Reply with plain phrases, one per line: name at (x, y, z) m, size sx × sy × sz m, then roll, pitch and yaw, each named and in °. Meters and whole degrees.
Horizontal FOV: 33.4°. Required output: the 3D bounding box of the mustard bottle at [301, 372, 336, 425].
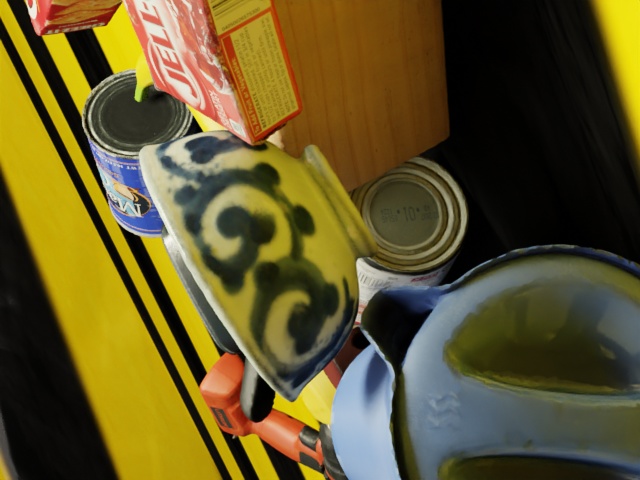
mustard bottle at (-0.029, 0.055, 0.860) m, size 0.191 × 0.058 × 0.096 m, roll 58°, pitch 178°, yaw -17°

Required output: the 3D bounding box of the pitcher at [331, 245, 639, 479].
pitcher at (0.083, 0.092, 0.497) m, size 0.243 × 0.145 × 0.149 m, roll 128°, pitch 128°, yaw -78°

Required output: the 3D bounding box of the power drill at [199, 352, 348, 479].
power drill at (-0.022, 0.177, 0.992) m, size 0.188 × 0.057 × 0.184 m, roll 28°, pitch 155°, yaw 28°

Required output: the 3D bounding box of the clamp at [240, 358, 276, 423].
clamp at (-0.005, 0.001, 0.686) m, size 0.036 × 0.165 × 0.210 m, roll -1°, pitch -105°, yaw -58°

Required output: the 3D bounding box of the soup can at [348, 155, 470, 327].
soup can at (0.037, 0.003, 0.576) m, size 0.068 × 0.068 × 0.102 m, roll 58°, pitch 164°, yaw 14°

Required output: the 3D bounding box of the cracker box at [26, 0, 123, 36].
cracker box at (-0.203, -0.256, 0.829) m, size 0.214 × 0.072 × 0.164 m, roll -173°, pitch 71°, yaw -72°

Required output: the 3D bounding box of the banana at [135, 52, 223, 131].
banana at (-0.109, -0.126, 0.879) m, size 0.198 × 0.037 × 0.069 m, roll 36°, pitch 142°, yaw 53°

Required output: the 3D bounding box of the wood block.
wood block at (-0.009, -0.124, 0.459) m, size 0.091 × 0.090 × 0.206 m, roll 51°, pitch 162°, yaw 39°

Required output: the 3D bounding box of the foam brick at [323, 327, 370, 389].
foam brick at (0.017, 0.064, 0.778) m, size 0.078 × 0.053 × 0.051 m, roll 56°, pitch 165°, yaw 20°

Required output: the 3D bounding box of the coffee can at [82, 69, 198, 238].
coffee can at (-0.163, -0.081, 1.022) m, size 0.103 × 0.102 × 0.140 m, roll 54°, pitch 163°, yaw 26°

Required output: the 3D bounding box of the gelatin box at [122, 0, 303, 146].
gelatin box at (-0.048, -0.088, 0.409) m, size 0.073 × 0.030 × 0.089 m, roll 34°, pitch 152°, yaw 42°

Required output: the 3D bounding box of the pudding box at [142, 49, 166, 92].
pudding box at (-0.049, -0.119, 0.592) m, size 0.114 × 0.039 × 0.090 m, roll 11°, pitch 143°, yaw 19°
